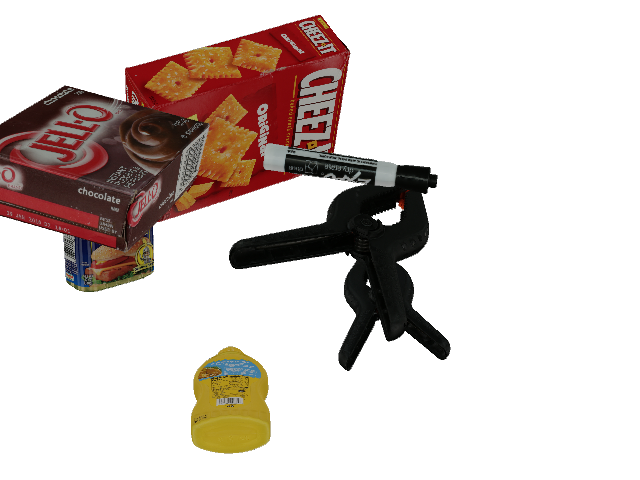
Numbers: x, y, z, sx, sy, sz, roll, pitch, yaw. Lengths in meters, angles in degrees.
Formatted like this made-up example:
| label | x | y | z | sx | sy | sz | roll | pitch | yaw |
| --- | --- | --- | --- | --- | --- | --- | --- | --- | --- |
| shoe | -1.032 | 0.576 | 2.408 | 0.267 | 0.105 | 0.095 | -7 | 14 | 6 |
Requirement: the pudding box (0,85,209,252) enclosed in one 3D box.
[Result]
| label | x | y | z | sx | sy | sz | roll | pitch | yaw |
| --- | --- | --- | --- | --- | --- | --- | --- | --- | --- |
| pudding box | -0.120 | -0.041 | 0.560 | 0.090 | 0.039 | 0.113 | 16 | 24 | 7 |

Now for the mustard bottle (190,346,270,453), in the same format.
| label | x | y | z | sx | sy | sz | roll | pitch | yaw |
| --- | --- | --- | --- | --- | --- | --- | --- | --- | --- |
| mustard bottle | -0.114 | 0.192 | 1.358 | 0.096 | 0.058 | 0.191 | -3 | 26 | -3 |

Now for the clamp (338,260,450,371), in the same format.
| label | x | y | z | sx | sy | sz | roll | pitch | yaw |
| --- | --- | --- | --- | --- | --- | --- | --- | --- | --- |
| clamp | 0.080 | 0.075 | 1.188 | 0.120 | 0.171 | 0.039 | 4 | -43 | -4 |

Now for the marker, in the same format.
| label | x | y | z | sx | sy | sz | roll | pitch | yaw |
| --- | --- | --- | --- | --- | --- | --- | --- | --- | --- |
| marker | 0.021 | -0.050 | 0.743 | 0.121 | 0.020 | 0.020 | 9 | 1 | 7 |

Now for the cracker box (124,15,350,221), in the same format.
| label | x | y | z | sx | sy | sz | roll | pitch | yaw |
| --- | --- | --- | --- | --- | --- | --- | --- | --- | --- |
| cracker box | -0.084 | -0.119 | 1.068 | 0.213 | 0.072 | 0.164 | -19 | -35 | -23 |

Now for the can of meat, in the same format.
| label | x | y | z | sx | sy | sz | roll | pitch | yaw |
| --- | --- | --- | --- | --- | --- | --- | --- | --- | --- |
| can of meat | -0.228 | 0.002 | 1.151 | 0.101 | 0.084 | 0.058 | -16 | 26 | -41 |

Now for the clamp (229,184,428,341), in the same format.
| label | x | y | z | sx | sy | sz | roll | pitch | yaw |
| --- | --- | --- | --- | --- | --- | --- | --- | --- | --- |
| clamp | 0.044 | 0.005 | 0.942 | 0.165 | 0.036 | 0.209 | 30 | 41 | 23 |
